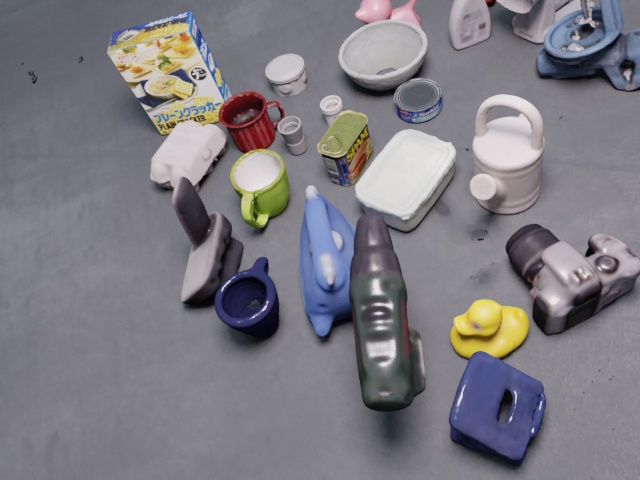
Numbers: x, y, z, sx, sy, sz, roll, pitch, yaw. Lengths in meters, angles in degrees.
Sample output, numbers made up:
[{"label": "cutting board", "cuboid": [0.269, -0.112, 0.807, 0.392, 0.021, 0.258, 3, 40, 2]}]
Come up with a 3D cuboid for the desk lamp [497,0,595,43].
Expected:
[{"label": "desk lamp", "cuboid": [0.387, -0.461, 1.013, 0.203, 0.214, 0.117, -38, 55, -11]}]

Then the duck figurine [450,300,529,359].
[{"label": "duck figurine", "cuboid": [0.222, 0.108, 0.752, 0.104, 0.086, 0.077, -16, 54, 5]}]

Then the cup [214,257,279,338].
[{"label": "cup", "cuboid": [-0.093, 0.093, 0.848, 0.091, 0.095, 0.118, 7, 59, 21]}]

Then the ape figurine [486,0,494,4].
[{"label": "ape figurine", "cuboid": [0.322, -0.519, 1.146, 0.076, 0.092, 0.077, -35, 54, -8]}]

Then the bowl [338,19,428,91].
[{"label": "bowl", "cuboid": [0.124, -0.340, 1.092, 0.167, 0.075, 0.167, -8, 55, 11]}]

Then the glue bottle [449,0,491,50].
[{"label": "glue bottle", "cuboid": [0.274, -0.438, 1.055, 0.078, 0.173, 0.037, -20, 53, 3]}]

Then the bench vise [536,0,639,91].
[{"label": "bench vise", "cuboid": [0.460, -0.352, 0.913, 0.207, 0.220, 0.121, -4, 56, 14]}]

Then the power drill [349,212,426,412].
[{"label": "power drill", "cuboid": [0.082, 0.110, 0.715, 0.075, 0.209, 0.229, -9, 55, 10]}]

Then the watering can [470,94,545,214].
[{"label": "watering can", "cuboid": [0.272, -0.125, 0.829, 0.100, 0.194, 0.173, 1, 57, 17]}]

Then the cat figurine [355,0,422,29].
[{"label": "cat figurine", "cuboid": [0.134, -0.452, 1.139, 0.127, 0.118, 0.067, -12, 54, 8]}]

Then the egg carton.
[{"label": "egg carton", "cuboid": [-0.245, -0.157, 1.078, 0.107, 0.069, 0.150, 15, 62, 24]}]

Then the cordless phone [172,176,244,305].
[{"label": "cordless phone", "cuboid": [-0.195, 0.003, 0.882, 0.094, 0.185, 0.147, -7, 55, 12]}]

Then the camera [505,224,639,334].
[{"label": "camera", "cuboid": [0.327, 0.030, 0.766, 0.143, 0.101, 0.136, -29, 54, -4]}]

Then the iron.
[{"label": "iron", "cuboid": [0.008, 0.003, 0.851, 0.118, 0.142, 0.258, -18, 54, 4]}]

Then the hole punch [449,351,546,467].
[{"label": "hole punch", "cuboid": [0.214, 0.200, 0.688, 0.100, 0.091, 0.109, 16, 62, 25]}]
